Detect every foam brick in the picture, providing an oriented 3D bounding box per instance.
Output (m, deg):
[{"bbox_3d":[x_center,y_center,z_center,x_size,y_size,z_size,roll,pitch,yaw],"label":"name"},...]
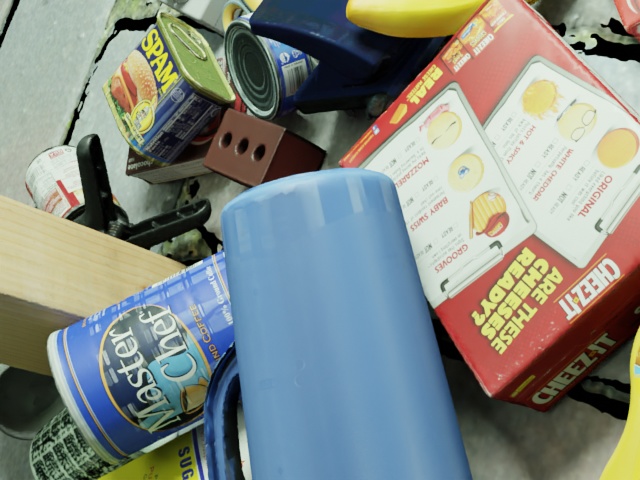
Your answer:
[{"bbox_3d":[-0.044,-0.065,0.840,0.078,0.051,0.053,23,90,46],"label":"foam brick"}]

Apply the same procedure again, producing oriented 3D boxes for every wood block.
[{"bbox_3d":[-0.202,0.046,0.832,0.091,0.205,0.090,-34,53,28],"label":"wood block"}]

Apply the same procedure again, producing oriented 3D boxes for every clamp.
[{"bbox_3d":[-0.181,-0.012,0.906,0.172,0.120,0.039,-44,9,34],"label":"clamp"}]

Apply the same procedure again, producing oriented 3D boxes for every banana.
[{"bbox_3d":[0.114,-0.179,0.709,0.197,0.037,0.069,-34,82,-5],"label":"banana"}]

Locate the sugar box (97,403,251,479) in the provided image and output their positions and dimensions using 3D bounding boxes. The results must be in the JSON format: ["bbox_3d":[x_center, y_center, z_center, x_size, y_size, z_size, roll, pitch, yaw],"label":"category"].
[{"bbox_3d":[-0.100,0.188,0.763,0.176,0.048,0.093,-33,35,22],"label":"sugar box"}]

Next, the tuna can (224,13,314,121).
[{"bbox_3d":[-0.041,-0.139,0.845,0.086,0.033,0.086,44,147,38],"label":"tuna can"}]

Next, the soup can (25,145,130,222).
[{"bbox_3d":[-0.226,-0.035,0.985,0.068,0.068,0.102,-53,46,13],"label":"soup can"}]

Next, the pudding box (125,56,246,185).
[{"bbox_3d":[-0.115,-0.101,0.929,0.114,0.039,0.090,-10,67,39],"label":"pudding box"}]

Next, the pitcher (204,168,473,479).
[{"bbox_3d":[0.005,0.089,0.629,0.145,0.149,0.243,135,125,-75],"label":"pitcher"}]

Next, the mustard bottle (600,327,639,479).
[{"bbox_3d":[0.205,0.078,0.547,0.096,0.058,0.191,9,80,44],"label":"mustard bottle"}]

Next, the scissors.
[{"bbox_3d":[-0.034,-0.155,0.887,0.202,0.016,0.096,63,144,20],"label":"scissors"}]

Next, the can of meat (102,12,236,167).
[{"bbox_3d":[-0.127,-0.124,0.884,0.084,0.057,0.102,-44,50,21],"label":"can of meat"}]

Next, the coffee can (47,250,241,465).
[{"bbox_3d":[-0.105,0.081,0.752,0.140,0.102,0.103,-26,52,0],"label":"coffee can"}]

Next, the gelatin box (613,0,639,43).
[{"bbox_3d":[0.213,-0.176,0.662,0.073,0.030,0.089,-30,55,31],"label":"gelatin box"}]

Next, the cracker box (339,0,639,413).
[{"bbox_3d":[0.125,-0.029,0.656,0.164,0.072,0.214,-47,49,19],"label":"cracker box"}]
